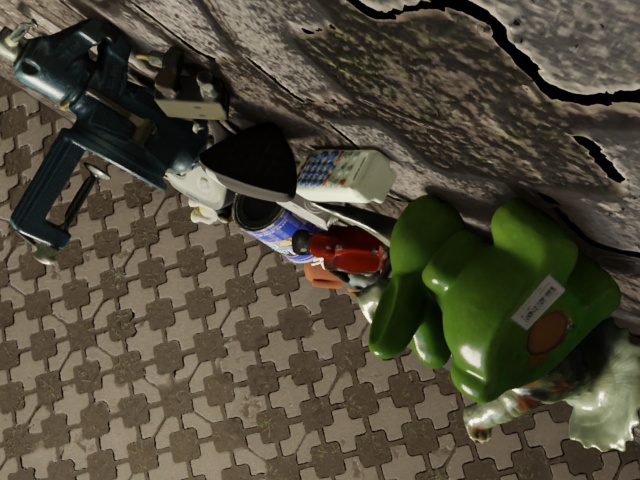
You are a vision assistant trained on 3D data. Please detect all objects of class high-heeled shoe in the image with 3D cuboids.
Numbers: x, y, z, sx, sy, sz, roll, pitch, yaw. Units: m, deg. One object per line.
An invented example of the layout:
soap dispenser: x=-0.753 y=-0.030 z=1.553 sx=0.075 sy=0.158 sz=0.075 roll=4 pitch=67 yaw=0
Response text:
high-heeled shoe: x=-0.070 y=-0.065 z=0.600 sx=0.249 sy=0.086 sz=0.145 roll=51 pitch=171 yaw=46

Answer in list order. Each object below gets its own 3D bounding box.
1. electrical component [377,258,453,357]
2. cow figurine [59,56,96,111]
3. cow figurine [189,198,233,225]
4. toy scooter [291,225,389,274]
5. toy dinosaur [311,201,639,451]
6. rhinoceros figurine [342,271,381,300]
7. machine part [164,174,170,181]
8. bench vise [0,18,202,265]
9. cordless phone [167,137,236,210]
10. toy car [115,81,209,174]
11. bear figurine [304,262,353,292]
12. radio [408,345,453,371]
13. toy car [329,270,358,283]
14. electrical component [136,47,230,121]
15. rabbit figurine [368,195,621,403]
electrical component: x=0.140 y=0.071 z=0.696 sx=0.134 sy=0.115 sz=0.058 roll=29 pitch=171 yaw=12
cow figurine: x=-0.347 y=-0.224 z=0.774 sx=0.195 sy=0.085 sz=0.127 roll=33 pitch=178 yaw=23
cow figurine: x=-0.205 y=-0.088 z=1.174 sx=0.098 sy=0.068 sz=0.167 roll=13 pitch=-149 yaw=17
toy scooter: x=0.056 y=0.014 z=0.785 sx=0.135 sy=0.075 sz=0.183 roll=5 pitch=179 yaw=30
toy dinosaur: x=0.178 y=0.078 z=0.532 sx=0.404 sy=0.131 sz=0.192 roll=44 pitch=131 yaw=-17
rhinoceros figurine: x=0.113 y=0.079 z=1.114 sx=0.112 sy=0.073 sz=0.190 roll=-14 pitch=-168 yaw=-40
machine part: x=-0.259 y=-0.147 z=1.008 sx=0.201 sy=0.087 sz=0.201 roll=30 pitch=175 yaw=-13
bench vise: x=-0.245 y=-0.092 z=0.548 sx=0.129 sy=0.240 sz=0.223 roll=25 pitch=175 yaw=42
cordless phone: x=-0.199 y=-0.141 z=0.812 sx=0.147 sy=0.089 sz=0.184 roll=28 pitch=159 yaw=31
toy car: x=-0.201 y=-0.143 z=0.705 sx=0.162 sy=0.109 sz=0.103 roll=16 pitch=-167 yaw=25
bear figurine: x=0.064 y=0.080 z=1.293 sx=0.196 sy=0.120 sz=0.132 roll=24 pitch=178 yaw=7
radio: x=0.243 y=0.186 z=1.174 sx=0.229 sy=0.073 sz=0.131 roll=31 pitch=-144 yaw=-6
toy car: x=-0.002 y=-0.003 z=0.934 sx=0.202 sy=0.089 sz=0.053 roll=28 pitch=179 yaw=23
electrical component: x=-0.125 y=-0.143 z=0.505 sx=0.078 sy=0.045 sz=0.102 roll=1 pitch=175 yaw=5
rabbit figurine: x=0.114 y=0.036 z=0.427 sx=0.121 sy=0.159 sz=0.170 roll=22 pitch=-164 yaw=-33
